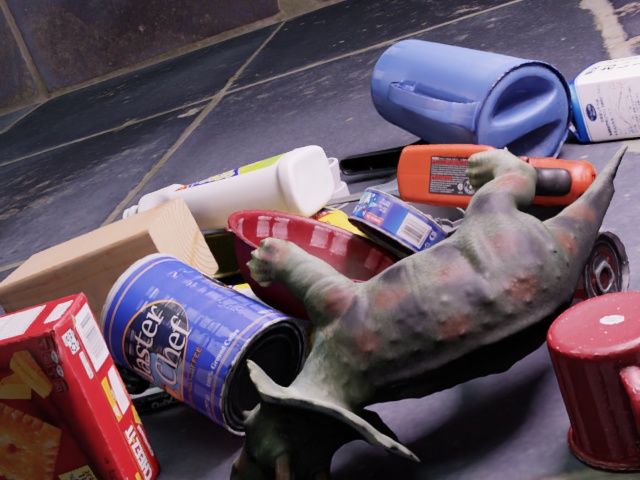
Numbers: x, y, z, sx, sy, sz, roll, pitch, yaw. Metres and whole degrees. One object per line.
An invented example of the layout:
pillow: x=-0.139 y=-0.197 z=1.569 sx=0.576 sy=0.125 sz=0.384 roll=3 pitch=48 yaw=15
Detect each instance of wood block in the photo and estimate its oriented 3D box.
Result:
wood block: x=-0.225 y=0.041 z=1.125 sx=0.206 sy=0.090 sz=0.090 roll=-19 pitch=17 yaw=24

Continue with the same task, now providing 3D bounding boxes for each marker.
marker: x=-0.136 y=0.139 z=0.961 sx=0.121 sy=0.020 sz=0.020 roll=-16 pitch=20 yaw=14

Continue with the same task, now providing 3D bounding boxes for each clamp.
clamp: x=0.127 y=-0.106 z=1.322 sx=0.210 sy=0.036 sz=0.165 roll=-25 pitch=25 yaw=-10
clamp: x=-0.199 y=0.117 z=0.989 sx=0.120 sy=0.039 sz=0.171 roll=23 pitch=-3 yaw=9

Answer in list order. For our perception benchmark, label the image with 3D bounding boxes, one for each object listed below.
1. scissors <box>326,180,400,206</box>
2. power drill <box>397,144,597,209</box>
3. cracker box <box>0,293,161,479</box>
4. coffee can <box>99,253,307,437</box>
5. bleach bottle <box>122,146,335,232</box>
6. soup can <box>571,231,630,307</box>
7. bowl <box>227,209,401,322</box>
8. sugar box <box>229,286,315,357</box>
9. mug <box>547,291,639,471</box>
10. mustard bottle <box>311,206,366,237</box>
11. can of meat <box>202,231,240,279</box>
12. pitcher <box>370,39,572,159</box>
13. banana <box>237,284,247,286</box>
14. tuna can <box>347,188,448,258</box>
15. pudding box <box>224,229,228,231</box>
scissors: x=0.074 y=-0.045 z=1.203 sx=0.201 sy=0.016 sz=0.096 roll=-20 pitch=34 yaw=-7
power drill: x=0.153 y=-0.061 z=1.036 sx=0.185 sy=0.057 sz=0.187 roll=3 pitch=4 yaw=36
cracker box: x=-0.256 y=0.151 z=0.833 sx=0.214 sy=0.164 sz=0.072 roll=-16 pitch=17 yaw=13
coffee can: x=-0.096 y=0.083 z=0.872 sx=0.140 sy=0.103 sz=0.102 roll=25 pitch=43 yaw=31
bleach bottle: x=-0.115 y=-0.042 z=1.176 sx=0.251 sy=0.068 sz=0.102 roll=-12 pitch=13 yaw=27
soup can: x=0.186 y=0.028 z=0.858 sx=0.102 sy=0.068 sz=0.068 roll=-2 pitch=26 yaw=44
bowl: x=-0.008 y=0.028 z=0.908 sx=0.162 sy=0.055 sz=0.162 roll=17 pitch=15 yaw=-5
sugar box: x=-0.070 y=0.079 z=0.980 sx=0.176 sy=0.048 sz=0.093 roll=-3 pitch=23 yaw=23
mug: x=0.191 y=0.090 z=0.663 sx=0.093 sy=0.081 sz=0.117 roll=-16 pitch=19 yaw=12
mustard bottle: x=-0.008 y=0.001 z=1.144 sx=0.096 sy=0.058 sz=0.192 roll=-23 pitch=19 yaw=-11
can of meat: x=-0.146 y=0.022 z=1.202 sx=0.084 sy=0.057 sz=0.102 roll=-9 pitch=0 yaw=25
pitcher: x=0.155 y=-0.161 z=1.227 sx=0.145 sy=0.149 sz=0.243 roll=-44 pitch=35 yaw=-10
banana: x=-0.094 y=0.077 z=1.068 sx=0.198 sy=0.037 sz=0.069 roll=-20 pitch=47 yaw=10
tuna can: x=0.069 y=-0.010 z=0.943 sx=0.034 sy=0.086 sz=0.086 roll=-59 pitch=27 yaw=-5
pudding box: x=-0.082 y=-0.049 z=1.385 sx=0.090 sy=0.039 sz=0.113 roll=-19 pitch=19 yaw=6
